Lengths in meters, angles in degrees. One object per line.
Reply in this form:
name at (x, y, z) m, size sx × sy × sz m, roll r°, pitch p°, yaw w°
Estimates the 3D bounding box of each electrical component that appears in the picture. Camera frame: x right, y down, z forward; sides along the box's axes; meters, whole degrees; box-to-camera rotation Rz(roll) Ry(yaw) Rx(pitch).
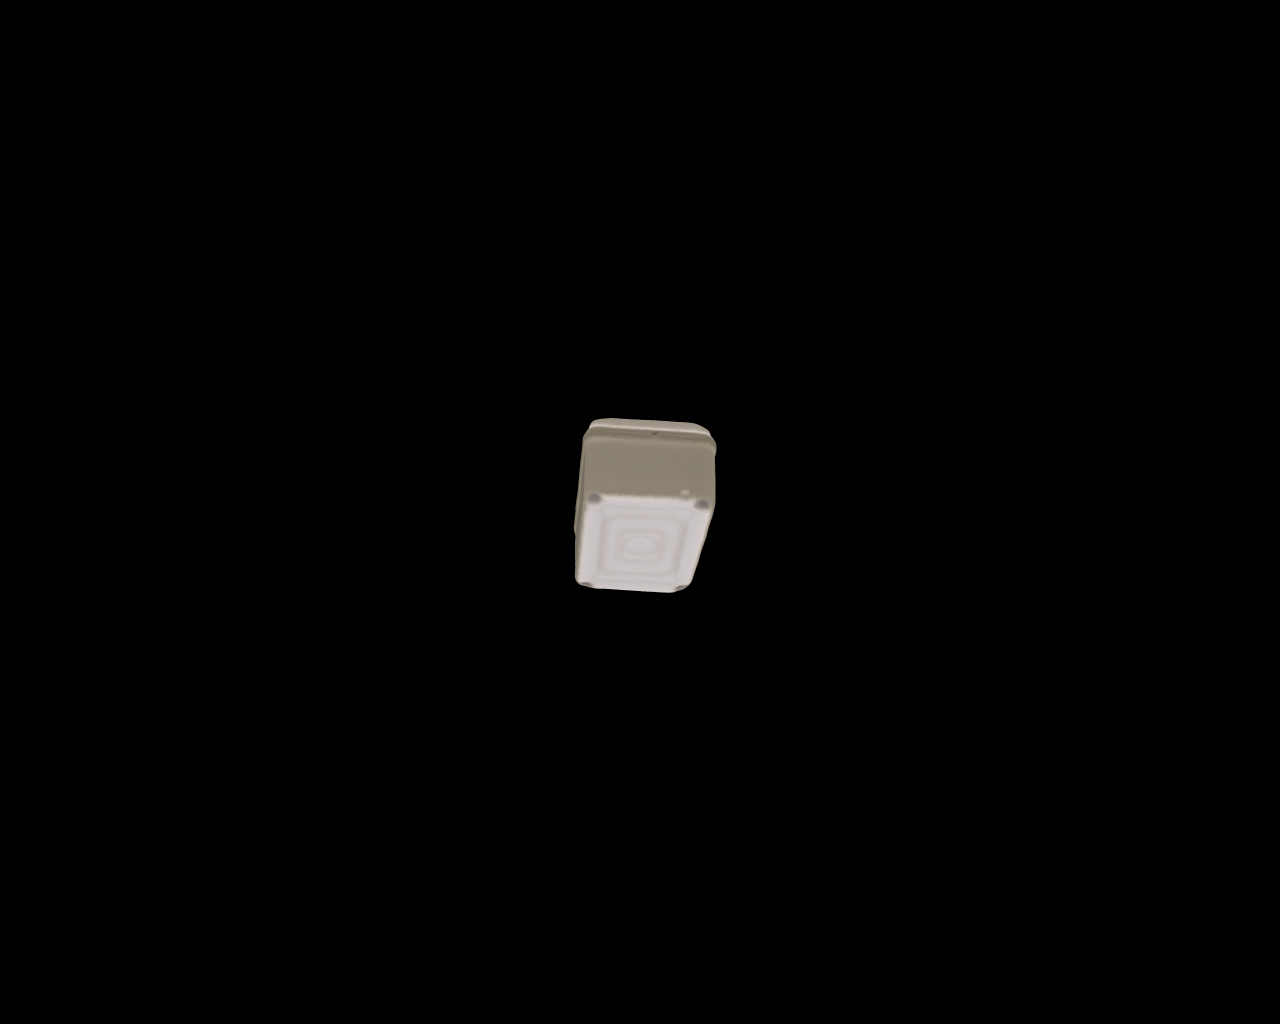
electrical component at (0.001, -0.003, 0.650) m, size 0.078 × 0.057 × 0.113 m, roll 3°, pitch -33°, yaw -5°
